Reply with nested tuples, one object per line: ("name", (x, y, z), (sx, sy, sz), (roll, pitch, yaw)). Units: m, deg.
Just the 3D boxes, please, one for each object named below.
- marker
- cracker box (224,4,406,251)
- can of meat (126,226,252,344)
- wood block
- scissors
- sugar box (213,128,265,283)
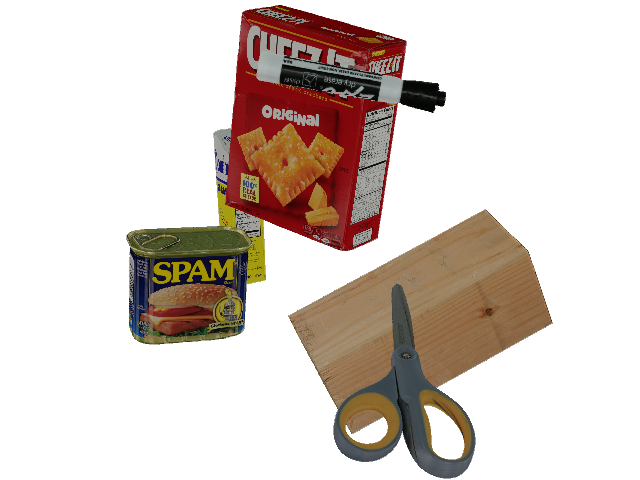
("marker", (0.020, -0.101, 0.681), (0.121, 0.020, 0.020), (11, 0, 2))
("cracker box", (-0.011, -0.115, 1.088), (0.164, 0.214, 0.071), (23, 29, 31))
("can of meat", (-0.111, 0.037, 0.898), (0.102, 0.084, 0.057), (-3, 20, -19))
("wood block", (0.089, 0.072, 0.959), (0.206, 0.091, 0.090), (-28, 32, -4))
("scissors", (0.041, 0.088, 0.716), (0.096, 0.016, 0.202), (-4, 31, -15))
("sugar box", (-0.101, -0.043, 1.323), (0.048, 0.176, 0.093), (-11, 25, -14))
